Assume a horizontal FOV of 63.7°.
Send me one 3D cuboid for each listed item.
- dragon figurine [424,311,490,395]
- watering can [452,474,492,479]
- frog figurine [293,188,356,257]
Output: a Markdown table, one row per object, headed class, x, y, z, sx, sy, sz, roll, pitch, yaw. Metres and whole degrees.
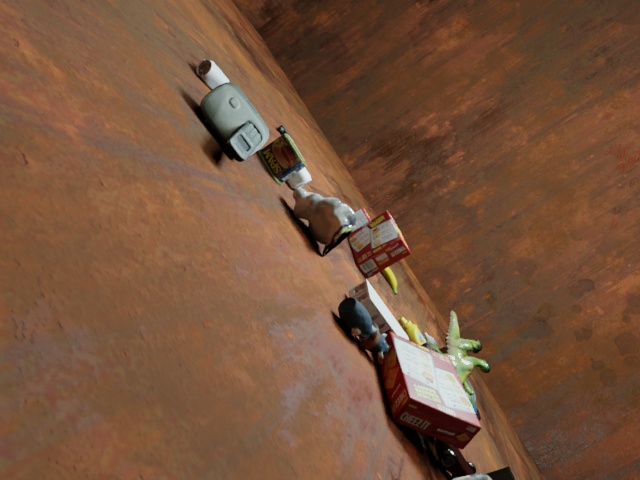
| class | x | y | z | sx | sy | sz | roll | pitch | yaw |
| --- | --- | --- | --- | --- | --- | --- | --- | --- | --- |
| dragon figurine | 0.430 | 0.373 | 1.733 | 0.241 | 0.120 | 0.420 | 25 | 32 | -27 |
| watering can | 0.308 | 0.529 | 0.858 | 0.342 | 0.103 | 0.229 | 49 | 12 | -38 |
| frog figurine | 0.004 | -0.062 | 1.236 | 0.161 | 0.124 | 0.135 | 50 | -25 | 13 |
